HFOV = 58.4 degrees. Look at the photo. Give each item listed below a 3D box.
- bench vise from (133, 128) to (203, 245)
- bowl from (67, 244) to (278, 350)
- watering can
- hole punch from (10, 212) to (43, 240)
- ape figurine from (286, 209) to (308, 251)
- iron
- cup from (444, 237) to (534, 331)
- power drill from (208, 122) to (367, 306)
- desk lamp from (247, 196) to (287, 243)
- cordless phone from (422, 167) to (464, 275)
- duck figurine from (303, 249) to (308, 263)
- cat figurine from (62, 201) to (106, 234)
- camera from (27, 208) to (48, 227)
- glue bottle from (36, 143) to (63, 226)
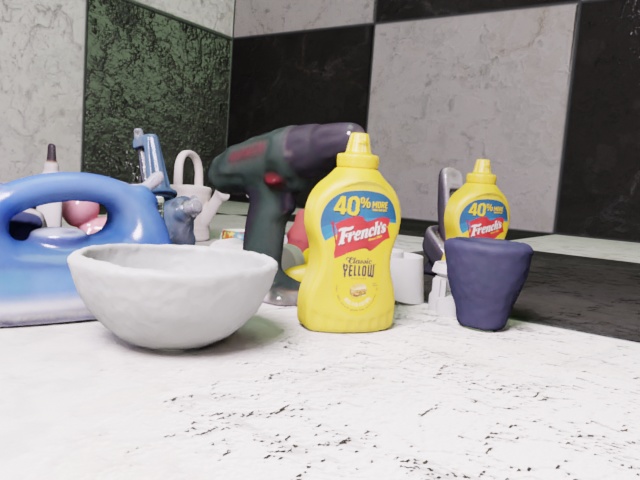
[{"bbox_3d":[-0.289,-0.092,1.046,0.207,0.220,0.122,6,6,16],"label":"bench vise"},{"bbox_3d":[-0.120,0.048,0.476,0.167,0.075,0.167,4,5,0],"label":"bowl"},{"bbox_3d":[-0.279,-0.097,1.247,0.173,0.194,0.101,4,6,0],"label":"watering can"},{"bbox_3d":[-0.357,0.012,0.588,0.100,0.091,0.109,6,6,22],"label":"hole punch"},{"bbox_3d":[-0.030,-0.014,1.105,0.077,0.092,0.076,8,6,32],"label":"ape figurine"},{"bbox_3d":[-0.253,-0.001,0.538,0.118,0.141,0.259,9,7,42],"label":"iron"},{"bbox_3d":[0.182,0.047,0.620,0.091,0.095,0.118,8,7,36],"label":"cup"},{"bbox_3d":[-0.045,-0.033,0.681,0.228,0.208,0.076,9,7,38],"label":"power drill"},{"bbox_3d":[-0.110,-0.094,1.247,0.118,0.213,0.203,4,6,-5],"label":"desk lamp"},{"bbox_3d":[0.247,-0.029,0.983,0.148,0.185,0.093,-1,8,-44],"label":"cordless phone"},{"bbox_3d":[0.009,0.004,0.985,0.077,0.086,0.104,5,5,4],"label":"duck figurine"},{"bbox_3d":[-0.390,-0.042,0.986,0.128,0.118,0.067,3,6,-14],"label":"cat figurine"},{"bbox_3d":[-0.416,-0.012,0.739,0.143,0.101,0.136,4,6,-6],"label":"camera"},{"bbox_3d":[-0.420,-0.064,0.895,0.037,0.173,0.078,2,6,-22],"label":"glue bottle"}]
